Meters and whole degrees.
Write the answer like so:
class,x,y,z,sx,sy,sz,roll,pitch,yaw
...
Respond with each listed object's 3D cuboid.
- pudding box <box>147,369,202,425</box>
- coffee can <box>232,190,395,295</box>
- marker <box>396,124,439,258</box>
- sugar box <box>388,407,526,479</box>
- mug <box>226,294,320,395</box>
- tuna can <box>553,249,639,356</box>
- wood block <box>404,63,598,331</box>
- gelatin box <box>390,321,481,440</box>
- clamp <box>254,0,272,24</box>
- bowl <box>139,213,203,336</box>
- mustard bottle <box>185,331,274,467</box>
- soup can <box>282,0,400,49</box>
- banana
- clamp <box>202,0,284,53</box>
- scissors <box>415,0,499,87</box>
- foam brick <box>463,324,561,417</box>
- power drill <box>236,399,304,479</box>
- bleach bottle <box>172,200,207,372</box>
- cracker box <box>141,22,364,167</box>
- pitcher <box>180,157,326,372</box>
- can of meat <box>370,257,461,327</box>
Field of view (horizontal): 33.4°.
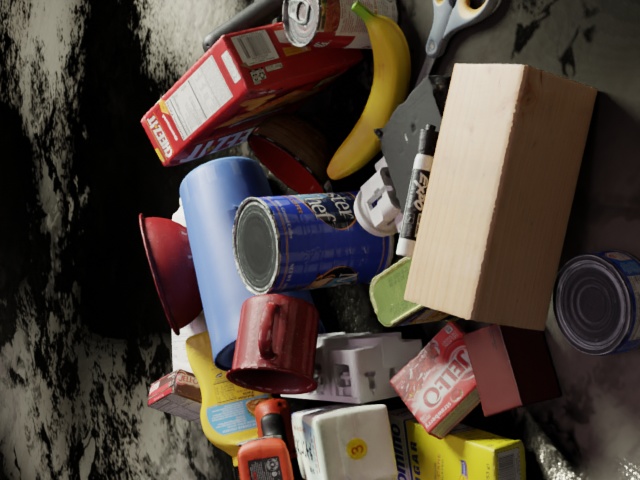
class,x,y,z,sx,sy,sz,roll,pitch,yaw
pudding box,-0.159,0.211,1.406,0.090,0.113,0.039,-31,39,54
coffee can,-0.007,0.001,1.123,0.103,0.140,0.103,14,106,58
marker,0.089,-0.044,0.962,0.020,0.020,0.121,9,87,56
sugar box,0.126,0.226,1.043,0.177,0.048,0.093,4,98,55
mug,-0.046,0.101,1.072,0.117,0.093,0.081,69,-155,-65
tuna can,0.232,0.052,0.873,0.086,0.033,0.086,11,103,55
wood block,0.150,-0.037,0.895,0.090,0.090,0.206,15,94,55
gelatin box,0.120,0.133,1.018,0.089,0.030,0.073,-46,48,9
clamp,-0.069,-0.326,1.269,0.120,0.039,0.172,51,128,32
bowl,-0.178,0.036,1.343,0.162,0.055,0.162,163,90,-87
mustard bottle,-0.104,0.206,1.341,0.058,0.096,0.191,111,146,-76
soup can,0.022,-0.230,1.088,0.069,0.102,0.068,11,103,56
banana,0.054,-0.146,1.090,0.070,0.037,0.198,15,120,10
clamp,-0.017,-0.272,1.151,0.210,0.164,0.036,-34,89,29
scissors,0.124,-0.187,1.018,0.096,0.016,0.202,35,123,49
foam brick,0.172,0.112,0.955,0.053,0.051,0.078,-30,70,53
power drill,-0.048,0.282,1.222,0.187,0.057,0.184,45,-147,-87
bleach bottle,-0.162,0.058,1.439,0.103,0.067,0.251,-9,84,53
cracker box,-0.078,-0.166,1.183,0.214,0.163,0.072,-31,83,53
pitcher,-0.086,0.021,1.262,0.149,0.144,0.243,-30,63,25
can of meat,0.108,0.044,1.012,0.102,0.083,0.057,-39,62,52
